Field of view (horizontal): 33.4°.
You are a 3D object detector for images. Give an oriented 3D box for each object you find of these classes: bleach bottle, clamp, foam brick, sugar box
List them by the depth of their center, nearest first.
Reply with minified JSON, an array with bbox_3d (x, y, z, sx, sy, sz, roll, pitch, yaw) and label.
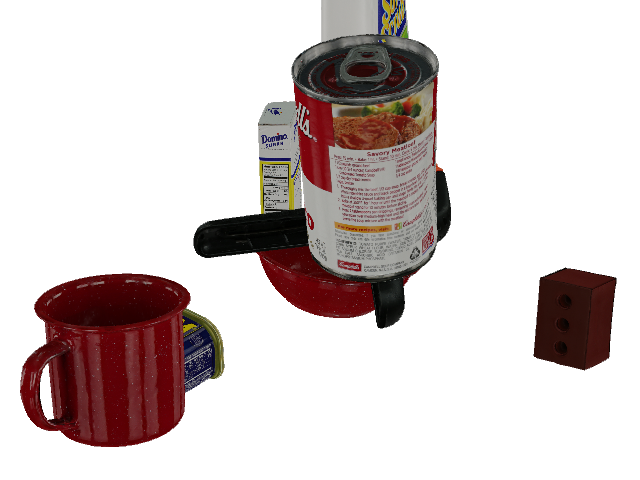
[{"bbox_3d":[0.022,-0.012,0.770,0.165,0.036,0.209,17,31,24],"label":"clamp"},{"bbox_3d":[0.035,-0.208,0.909,0.068,0.251,0.102,10,34,25],"label":"bleach bottle"},{"bbox_3d":[0.228,0.069,0.956,0.053,0.078,0.051,12,18,38],"label":"foam brick"},{"bbox_3d":[-0.047,-0.068,1.265,0.048,0.176,0.093,-1,23,5],"label":"sugar box"}]

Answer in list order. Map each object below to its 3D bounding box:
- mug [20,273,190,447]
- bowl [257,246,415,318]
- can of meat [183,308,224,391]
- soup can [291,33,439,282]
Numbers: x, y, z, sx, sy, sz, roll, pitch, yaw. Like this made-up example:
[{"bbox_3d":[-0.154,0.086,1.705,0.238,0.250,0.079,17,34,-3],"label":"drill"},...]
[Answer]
[{"bbox_3d":[-0.132,0.077,0.648,0.093,0.081,0.117,12,21,32],"label":"mug"},{"bbox_3d":[0.013,0.027,0.987,0.162,0.055,0.162,6,24,-3],"label":"bowl"},{"bbox_3d":[-0.143,0.092,0.863,0.102,0.057,0.083,22,35,35],"label":"can of meat"},{"bbox_3d":[0.024,-0.039,0.517,0.068,0.102,0.068,-3,35,2],"label":"soup can"}]
